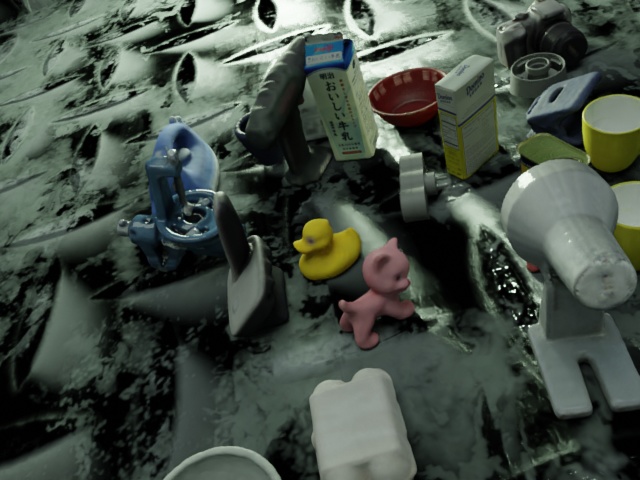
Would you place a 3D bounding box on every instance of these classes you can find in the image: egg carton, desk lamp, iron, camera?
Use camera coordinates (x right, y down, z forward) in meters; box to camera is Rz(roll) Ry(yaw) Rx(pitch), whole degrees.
[{"bbox_3d":[0.044,0.219,0.645,0.107,0.070,0.150,-19,43,4],"label":"egg carton"},{"bbox_3d":[0.278,0.047,0.615,0.117,0.214,0.203,-13,43,10],"label":"desk lamp"},{"bbox_3d":[-0.274,-0.163,1.111,0.118,0.142,0.258,-13,43,10],"label":"iron"},{"bbox_3d":[0.423,-0.382,1.075,0.143,0.101,0.136,-21,42,1],"label":"camera"}]

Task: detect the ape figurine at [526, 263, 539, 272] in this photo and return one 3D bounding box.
[{"bbox_3d":[0.304,-0.008,0.751,0.077,0.092,0.076,24,60,39],"label":"ape figurine"}]

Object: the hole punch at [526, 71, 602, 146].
[{"bbox_3d":[0.392,-0.217,0.927,0.100,0.091,0.109,19,56,36],"label":"hole punch"}]

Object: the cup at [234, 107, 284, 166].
[{"bbox_3d":[-0.110,-0.200,1.115,0.091,0.095,0.117,-21,42,1],"label":"cup"}]

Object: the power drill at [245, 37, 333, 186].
[{"bbox_3d":[-0.047,-0.214,1.019,0.075,0.209,0.230,5,49,27],"label":"power drill"}]

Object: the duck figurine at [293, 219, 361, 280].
[{"bbox_3d":[0.008,0.003,0.867,0.104,0.086,0.077,-27,43,-5],"label":"duck figurine"}]

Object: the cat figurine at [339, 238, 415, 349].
[{"bbox_3d":[0.074,0.062,0.756,0.128,0.118,0.067,-39,45,-17],"label":"cat figurine"}]

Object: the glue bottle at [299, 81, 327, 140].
[{"bbox_3d":[-0.022,-0.272,1.094,0.078,0.173,0.037,-8,44,15],"label":"glue bottle"}]

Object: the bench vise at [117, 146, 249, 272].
[{"bbox_3d":[-0.243,-0.039,0.914,0.207,0.220,0.121,-20,42,3],"label":"bench vise"}]

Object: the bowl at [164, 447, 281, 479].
[{"bbox_3d":[-0.103,0.313,0.608,0.167,0.075,0.167,-12,43,11],"label":"bowl"}]

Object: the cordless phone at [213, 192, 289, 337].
[{"bbox_3d":[-0.117,0.034,0.814,0.094,0.185,0.147,-20,42,2],"label":"cordless phone"}]
